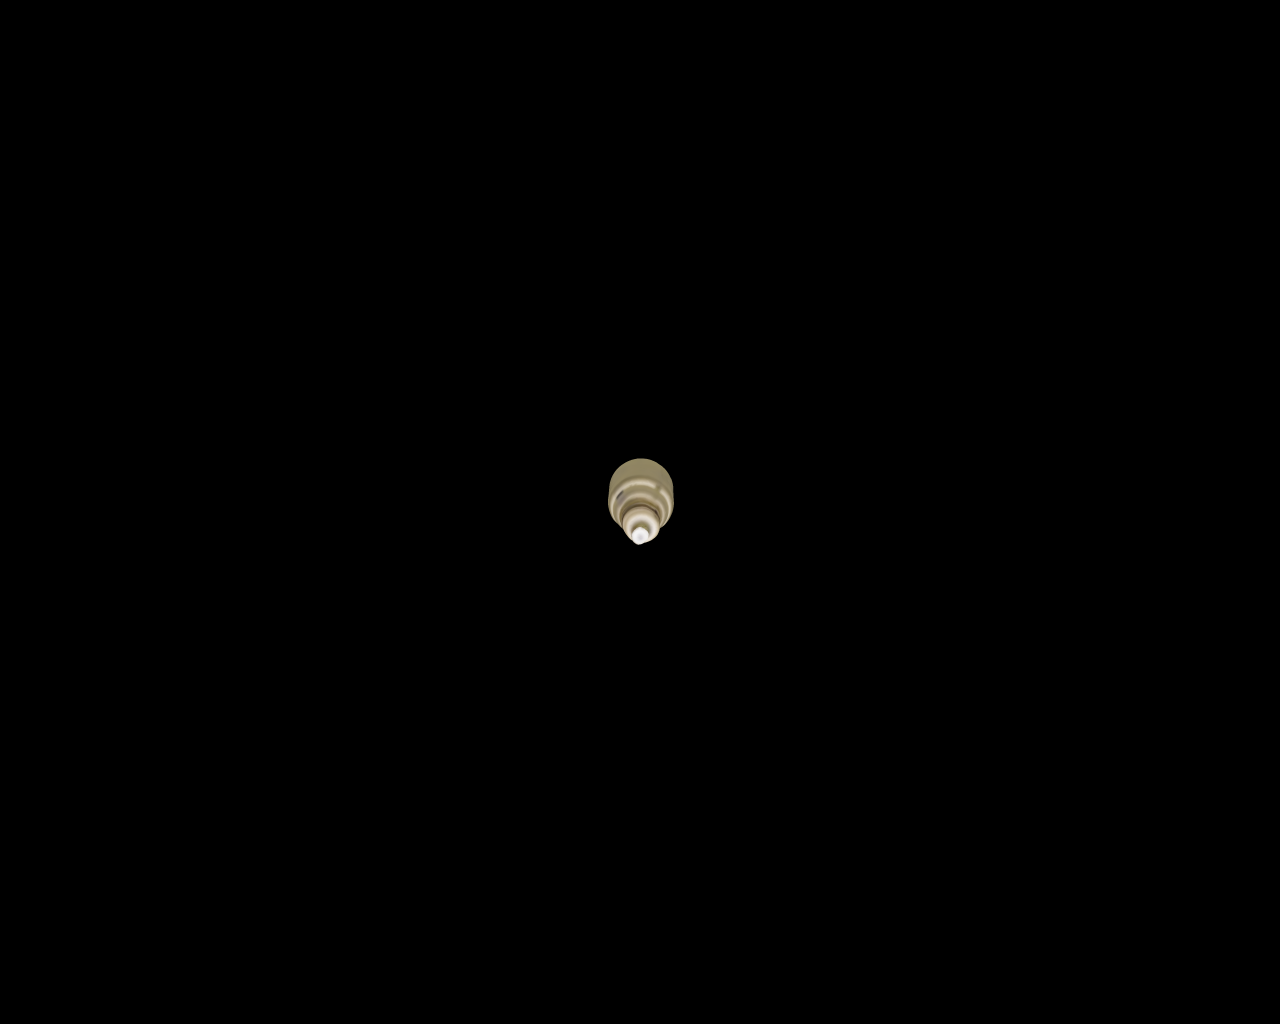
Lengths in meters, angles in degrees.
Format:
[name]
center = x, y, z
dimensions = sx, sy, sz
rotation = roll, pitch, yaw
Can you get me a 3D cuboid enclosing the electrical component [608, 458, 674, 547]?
[electrical component]
center = 0.001, -0.003, 0.650
dimensions = 0.040, 0.040, 0.078
rotation = 0, 27, 0
